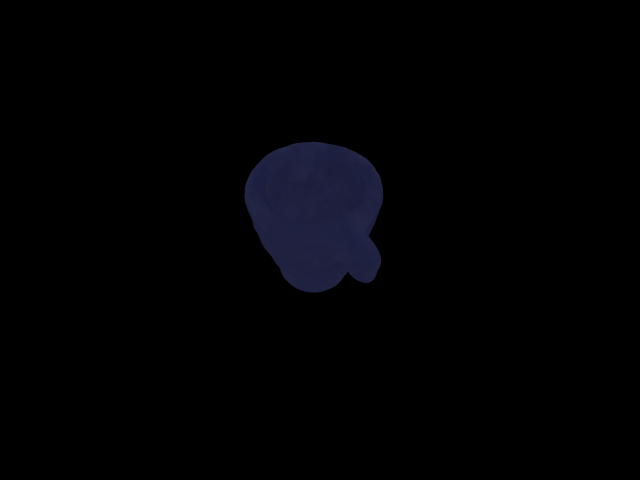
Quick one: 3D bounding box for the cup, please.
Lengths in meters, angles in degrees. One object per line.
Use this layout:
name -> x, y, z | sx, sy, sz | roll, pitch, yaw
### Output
cup -> 0.004, 0.001, 0.400 | 0.092, 0.095, 0.117 | -25, 54, -20
